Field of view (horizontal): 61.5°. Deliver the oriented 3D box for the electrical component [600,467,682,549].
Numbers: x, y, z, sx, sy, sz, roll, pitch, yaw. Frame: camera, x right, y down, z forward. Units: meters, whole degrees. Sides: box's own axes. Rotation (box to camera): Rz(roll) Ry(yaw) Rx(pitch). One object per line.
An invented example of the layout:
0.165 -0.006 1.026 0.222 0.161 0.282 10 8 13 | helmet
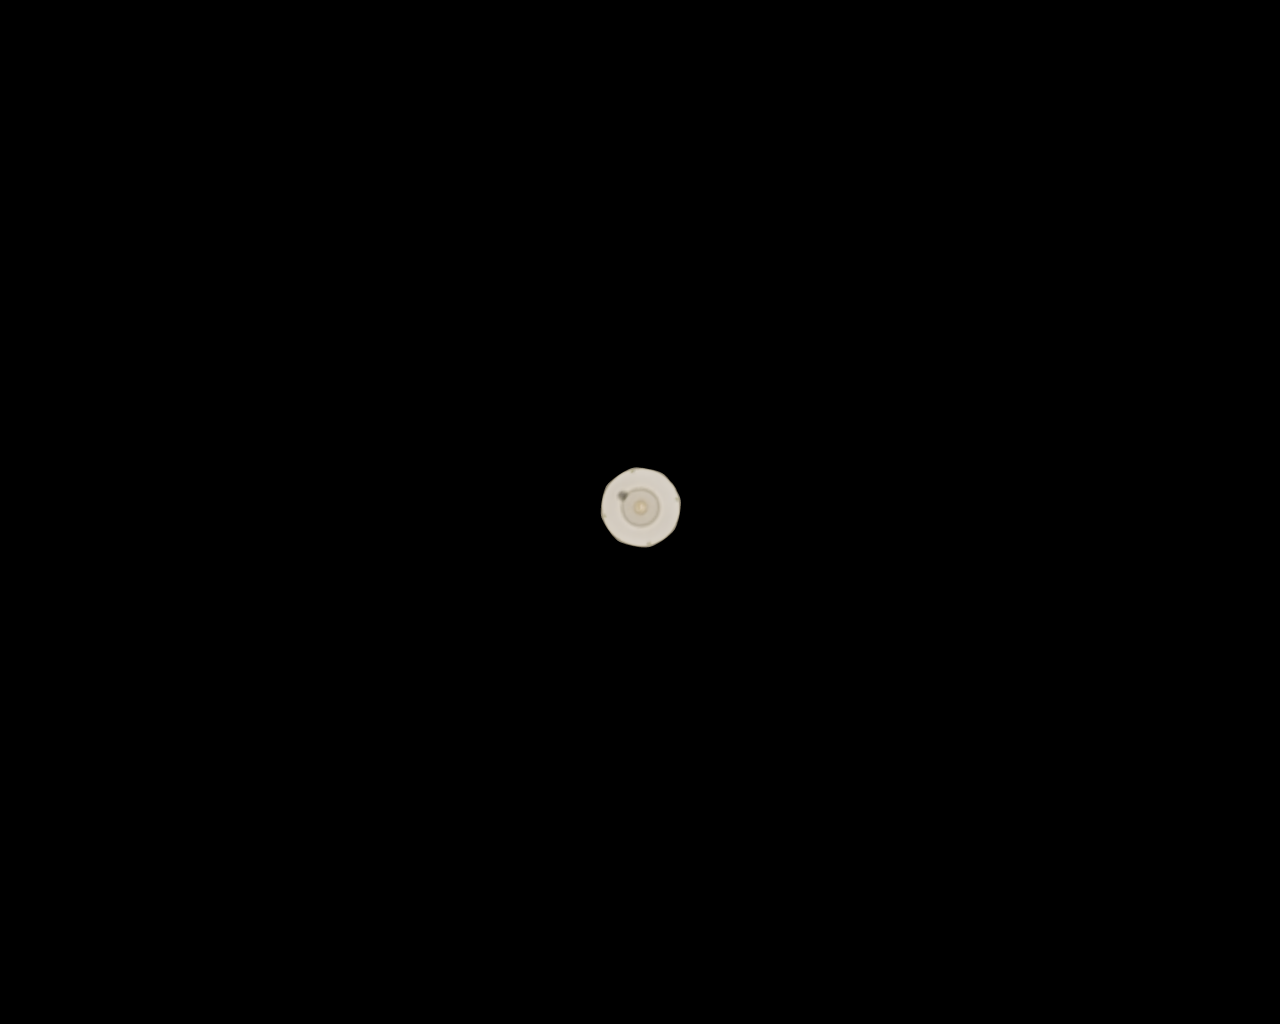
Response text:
0.001 -0.003 0.650 0.048 0.048 0.062 0 0 0 | electrical component
